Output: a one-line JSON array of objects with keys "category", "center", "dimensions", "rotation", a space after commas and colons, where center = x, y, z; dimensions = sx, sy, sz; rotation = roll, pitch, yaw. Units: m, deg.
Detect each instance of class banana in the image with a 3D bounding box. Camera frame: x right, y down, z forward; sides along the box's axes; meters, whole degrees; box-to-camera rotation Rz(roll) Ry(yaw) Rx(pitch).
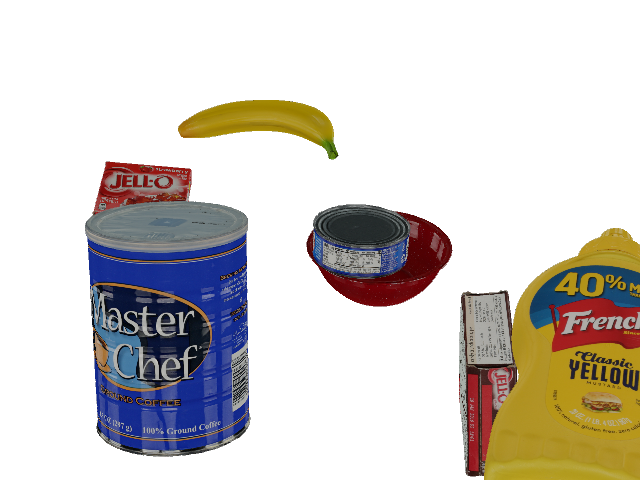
[{"category": "banana", "center": [-0.066, -0.137, 1.245], "dimensions": [0.198, 0.037, 0.069], "rotation": [8, 41, 17]}]

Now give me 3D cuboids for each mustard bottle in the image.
[{"category": "mustard bottle", "center": [0.145, 0.060, 0.548], "dimensions": [0.096, 0.058, 0.191], "rotation": [8, 42, 14]}]

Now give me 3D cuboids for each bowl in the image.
[{"category": "bowl", "center": [0.065, 0.026, 1.196], "dimensions": [0.162, 0.055, 0.162], "rotation": [0, 31, 0]}]

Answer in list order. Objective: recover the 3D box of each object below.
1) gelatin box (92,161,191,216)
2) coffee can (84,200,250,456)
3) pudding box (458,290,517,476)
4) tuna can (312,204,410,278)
[{"category": "gelatin box", "center": [-0.178, -0.043, 1.071], "dimensions": [0.089, 0.073, 0.030], "rotation": [6, -43, -2]}, {"category": "coffee can", "center": [-0.097, 0.054, 0.693], "dimensions": [0.103, 0.140, 0.103], "rotation": [0, 16, 0]}, {"category": "pudding box", "center": [0.119, 0.099, 0.757], "dimensions": [0.039, 0.090, 0.113], "rotation": [-1, 24, 5]}, {"category": "tuna can", "center": [0.036, 0.000, 0.941], "dimensions": [0.086, 0.034, 0.086], "rotation": [2, 26, -1]}]
